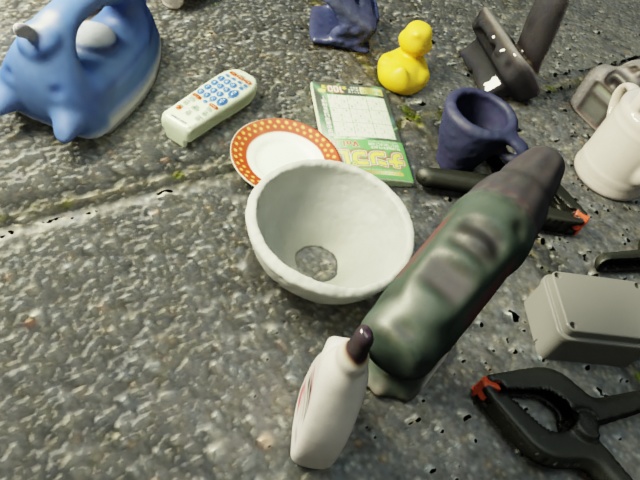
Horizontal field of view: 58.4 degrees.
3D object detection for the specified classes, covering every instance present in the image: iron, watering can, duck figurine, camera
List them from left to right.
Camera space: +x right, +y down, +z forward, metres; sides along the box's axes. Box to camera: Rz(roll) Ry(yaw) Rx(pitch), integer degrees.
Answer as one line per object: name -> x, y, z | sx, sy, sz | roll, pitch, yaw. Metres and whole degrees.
iron -> -0.249, -0.228, 0.636 | 0.118, 0.141, 0.258 | 22, 50, 2
duck figurine -> 0.127, -0.263, 0.806 | 0.077, 0.086, 0.105 | 24, 50, 4
camera -> 0.480, -0.210, 0.854 | 0.137, 0.101, 0.143 | -17, 59, -26
watering can -> 0.425, -0.142, 0.725 | 0.101, 0.194, 0.172 | -16, 59, -26

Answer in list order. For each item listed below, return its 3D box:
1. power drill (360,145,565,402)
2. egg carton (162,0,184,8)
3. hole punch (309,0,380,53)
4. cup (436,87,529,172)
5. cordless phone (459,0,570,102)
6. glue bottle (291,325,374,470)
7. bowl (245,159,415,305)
power drill -> 0.104, 0.042, 0.481 | 0.075, 0.208, 0.230 | 37, 52, 14
egg carton -> -0.198, -0.400, 0.832 | 0.107, 0.069, 0.150 | 32, 51, 10
hole punch -> 0.040, -0.344, 0.841 | 0.101, 0.091, 0.108 | 8, 51, -10
cup -> 0.192, -0.117, 0.704 | 0.092, 0.095, 0.117 | -33, 67, -33
cordless phone -> 0.289, -0.309, 0.823 | 0.094, 0.185, 0.147 | -7, 55, -20
glue bottle -> 0.012, 0.108, 0.425 | 0.037, 0.173, 0.078 | 10, 51, -8
bowl -> 0.005, 0.002, 0.571 | 0.167, 0.075, 0.167 | 8, 51, -10
